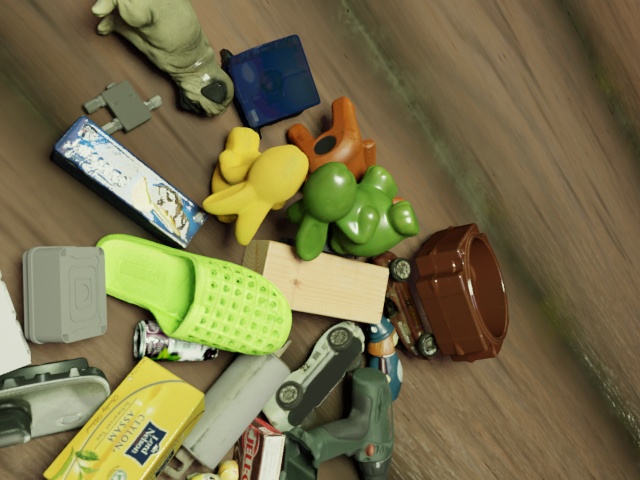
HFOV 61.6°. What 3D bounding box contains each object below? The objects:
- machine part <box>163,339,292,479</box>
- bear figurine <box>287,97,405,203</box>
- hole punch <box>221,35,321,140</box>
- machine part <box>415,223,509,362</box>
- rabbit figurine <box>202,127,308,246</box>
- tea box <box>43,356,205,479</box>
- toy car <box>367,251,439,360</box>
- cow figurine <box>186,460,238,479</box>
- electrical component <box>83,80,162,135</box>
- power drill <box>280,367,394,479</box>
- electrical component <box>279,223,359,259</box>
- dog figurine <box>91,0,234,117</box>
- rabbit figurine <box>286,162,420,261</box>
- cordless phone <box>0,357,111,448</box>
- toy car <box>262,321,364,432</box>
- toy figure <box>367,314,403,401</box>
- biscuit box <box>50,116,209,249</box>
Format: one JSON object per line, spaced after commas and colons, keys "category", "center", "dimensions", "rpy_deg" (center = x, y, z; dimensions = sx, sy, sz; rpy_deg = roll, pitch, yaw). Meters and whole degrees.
{"category": "machine part", "center": [-0.122, 0.228, 0.754], "dimensions": [0.079, 0.079, 0.243], "rpy_deg": [48, 67, -19]}
{"category": "bear figurine", "center": [0.051, -0.105, 0.851], "dimensions": [0.195, 0.120, 0.132], "rpy_deg": [43, 23, -47]}
{"category": "hole punch", "center": [-0.070, -0.230, 0.793], "dimensions": [0.116, 0.092, 0.142], "rpy_deg": [-25, 104, -23]}
{"category": "machine part", "center": [0.248, 0.086, 0.909], "dimensions": [0.201, 0.087, 0.200], "rpy_deg": [-36, 108, -54]}
{"category": "rabbit figurine", "center": [-0.087, -0.082, 0.729], "dimensions": [0.121, 0.173, 0.162], "rpy_deg": [49, 63, -23]}
{"category": "tea box", "center": [-0.227, 0.240, 0.647], "dimensions": [0.098, 0.068, 0.169], "rpy_deg": [27, 52, 10]}
{"category": "toy car", "center": [0.132, 0.113, 0.891], "dimensions": [0.053, 0.089, 0.202], "rpy_deg": [-26, 102, -27]}
{"category": "cow figurine", "center": [-0.171, 0.378, 0.729], "dimensions": [0.098, 0.068, 0.167], "rpy_deg": [18, 78, -12]}
{"category": "electrical component", "center": [-0.262, -0.180, 0.721], "dimensions": [0.094, 0.021, 0.063], "rpy_deg": [-38, 105, -24]}
{"category": "power drill", "center": [0.038, 0.320, 0.807], "dimensions": [0.207, 0.086, 0.231], "rpy_deg": [-7, 107, -38]}
{"category": "electrical component", "center": [-0.002, -0.003, 0.830], "dimensions": [0.119, 0.075, 0.047], "rpy_deg": [15, 81, -24]}
{"category": "dog figurine", "center": [-0.175, -0.257, 0.692], "dimensions": [0.190, 0.172, 0.121], "rpy_deg": [42, 81, -14]}
{"category": "rabbit figurine", "center": [0.027, -0.048, 0.725], "dimensions": [0.170, 0.159, 0.121], "rpy_deg": [33, 34, -52]}
{"category": "cordless phone", "center": [-0.304, 0.189, 0.594], "dimensions": [0.146, 0.184, 0.088], "rpy_deg": [-4, 86, -29]}
{"category": "toy car", "center": [-0.003, 0.208, 0.826], "dimensions": [0.202, 0.056, 0.073], "rpy_deg": [-45, 133, -23]}
{"category": "toy figure", "center": [0.103, 0.188, 0.881], "dimensions": [0.058, 0.064, 0.154], "rpy_deg": [-11, 106, -23]}
{"category": "biscuit box", "center": [-0.247, -0.070, 0.703], "dimensions": [0.202, 0.063, 0.059], "rpy_deg": [40, 69, -22]}
